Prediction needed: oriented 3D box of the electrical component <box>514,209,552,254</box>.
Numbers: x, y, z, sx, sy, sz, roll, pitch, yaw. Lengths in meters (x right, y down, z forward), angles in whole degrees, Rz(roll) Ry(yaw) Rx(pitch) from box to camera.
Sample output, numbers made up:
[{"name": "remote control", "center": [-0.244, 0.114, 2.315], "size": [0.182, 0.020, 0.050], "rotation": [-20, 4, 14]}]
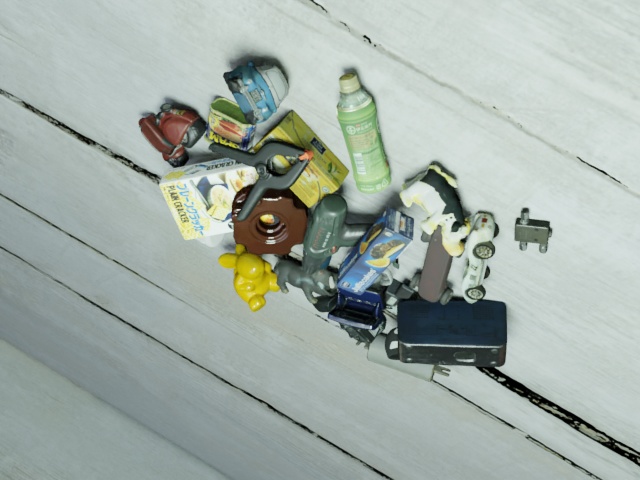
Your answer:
[{"name": "electrical component", "center": [0.388, -0.015, 0.976], "size": [0.063, 0.021, 0.093], "rotation": [7, 133, 27]}]

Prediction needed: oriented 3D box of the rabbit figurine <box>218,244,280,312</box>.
[{"name": "rabbit figurine", "center": [-0.171, 0.074, 1.349], "size": [0.162, 0.122, 0.173], "rotation": [48, 163, 15]}]

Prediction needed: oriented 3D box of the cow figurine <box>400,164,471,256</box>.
[{"name": "cow figurine", "center": [0.231, -0.054, 0.990], "size": [0.098, 0.068, 0.167], "rotation": [-37, 96, 26]}]

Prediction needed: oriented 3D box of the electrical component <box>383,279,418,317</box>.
[{"name": "electrical component", "center": [0.182, 0.126, 1.227], "size": [0.075, 0.048, 0.119], "rotation": [27, 139, 5]}]

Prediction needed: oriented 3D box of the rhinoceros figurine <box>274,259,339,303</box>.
[{"name": "rhinoceros figurine", "center": [-0.020, 0.089, 1.308], "size": [0.191, 0.073, 0.111], "rotation": [11, 124, 26]}]

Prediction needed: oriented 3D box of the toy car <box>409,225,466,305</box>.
[{"name": "toy car", "center": [0.244, 0.049, 1.106], "size": [0.089, 0.053, 0.201], "rotation": [28, 136, 27]}]

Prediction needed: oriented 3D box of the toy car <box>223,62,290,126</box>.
[{"name": "toy car", "center": [-0.108, -0.272, 0.969], "size": [0.103, 0.162, 0.109], "rotation": [-30, 109, -2]}]

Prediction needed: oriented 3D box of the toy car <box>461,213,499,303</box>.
[{"name": "toy car", "center": [0.307, 0.039, 1.042], "size": [0.056, 0.073, 0.201], "rotation": [12, 135, 17]}]

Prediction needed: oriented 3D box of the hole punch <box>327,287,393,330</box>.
[{"name": "hole punch", "center": [0.083, 0.156, 1.196], "size": [0.142, 0.092, 0.115], "rotation": [10, 160, 17]}]

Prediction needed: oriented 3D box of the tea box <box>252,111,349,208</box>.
[{"name": "tea box", "center": [-0.037, -0.158, 1.069], "size": [0.169, 0.068, 0.098], "rotation": [46, 137, -16]}]

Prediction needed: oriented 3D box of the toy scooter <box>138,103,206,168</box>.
[{"name": "toy scooter", "center": [-0.332, -0.239, 1.174], "size": [0.135, 0.075, 0.184], "rotation": [42, 143, -9]}]

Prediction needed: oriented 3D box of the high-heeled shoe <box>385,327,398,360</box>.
[{"name": "high-heeled shoe", "center": [0.275, 0.242, 1.209], "size": [0.249, 0.145, 0.086], "rotation": [17, 138, 20]}]

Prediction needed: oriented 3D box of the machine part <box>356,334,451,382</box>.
[{"name": "machine part", "center": [0.209, 0.294, 1.355], "size": [0.243, 0.079, 0.079], "rotation": [15, 137, 20]}]

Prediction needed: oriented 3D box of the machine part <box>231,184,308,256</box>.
[{"name": "machine part", "center": [-0.108, -0.040, 1.157], "size": [0.179, 0.056, 0.179], "rotation": [-3, 130, -3]}]

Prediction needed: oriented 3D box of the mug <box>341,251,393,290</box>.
[{"name": "mug", "center": [0.113, 0.080, 1.210], "size": [0.110, 0.081, 0.107], "rotation": [2, 144, 24]}]

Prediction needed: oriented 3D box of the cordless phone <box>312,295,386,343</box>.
[{"name": "cordless phone", "center": [0.063, 0.193, 1.363], "size": [0.146, 0.089, 0.184], "rotation": [49, 148, -20]}]

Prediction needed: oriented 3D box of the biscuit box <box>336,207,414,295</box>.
[{"name": "biscuit box", "center": [0.102, 0.027, 1.030], "size": [0.059, 0.063, 0.202], "rotation": [23, 136, -12]}]

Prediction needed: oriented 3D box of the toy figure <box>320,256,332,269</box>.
[{"name": "toy figure", "center": [-0.002, -0.002, 1.203], "size": [0.058, 0.064, 0.154], "rotation": [7, 130, 11]}]

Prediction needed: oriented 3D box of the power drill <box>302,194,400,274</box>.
[{"name": "power drill", "center": [0.069, 0.005, 1.117], "size": [0.207, 0.086, 0.231], "rotation": [11, 139, 5]}]

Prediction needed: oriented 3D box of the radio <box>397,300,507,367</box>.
[{"name": "radio", "center": [0.277, 0.195, 1.135], "size": [0.230, 0.131, 0.073], "rotation": [-2, 128, 13]}]
